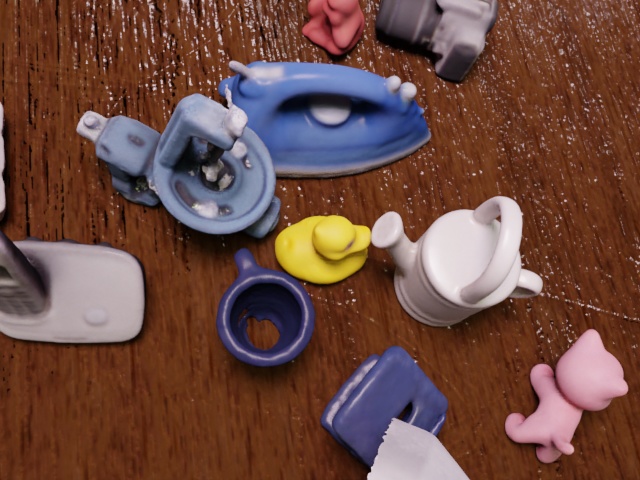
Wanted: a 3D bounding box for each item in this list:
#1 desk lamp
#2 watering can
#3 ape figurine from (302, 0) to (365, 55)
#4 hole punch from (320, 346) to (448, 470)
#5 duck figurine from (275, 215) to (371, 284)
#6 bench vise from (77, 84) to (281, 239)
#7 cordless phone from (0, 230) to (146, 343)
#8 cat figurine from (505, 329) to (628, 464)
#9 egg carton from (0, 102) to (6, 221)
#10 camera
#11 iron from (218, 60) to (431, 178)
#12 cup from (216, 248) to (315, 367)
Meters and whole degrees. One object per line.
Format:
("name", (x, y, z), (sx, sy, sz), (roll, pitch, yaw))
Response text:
("desk lamp", (0.108, 0.242, 0.481), (0.203, 0.213, 0.118), (25, 71, 0))
("watering can", (0.137, 0.021, 0.566), (0.173, 0.194, 0.101), (-3, 73, -9))
("ape figurine", (0.022, -0.273, 0.696), (0.076, 0.092, 0.078), (-8, 74, -11))
("hole punch", (0.070, 0.170, 0.563), (0.101, 0.091, 0.109), (40, 71, 5))
("duck figurine", (0.006, 0.002, 0.609), (0.104, 0.086, 0.077), (0, 72, -8))
("bench vise", (-0.135, -0.073, 0.541), (0.207, 0.219, 0.121), (5, 72, -7))
("cordless phone", (-0.237, 0.034, 0.510), (0.147, 0.185, 0.094), (1, 72, -8))
("cat figurine", (0.258, 0.160, 0.580), (0.067, 0.117, 0.128), (31, 71, 2))
("egg carton", (-0.378, -0.081, 0.587), (0.107, 0.069, 0.150), (-8, 74, -11))
("camera", (0.146, -0.295, 0.717), (0.137, 0.100, 0.143), (14, 71, -4))
("iron", (0.017, -0.148, 0.630), (0.258, 0.141, 0.118), (-1, 72, -9))
("cup", (-0.061, 0.072, 0.572), (0.092, 0.095, 0.117), (-20, 76, -14))
